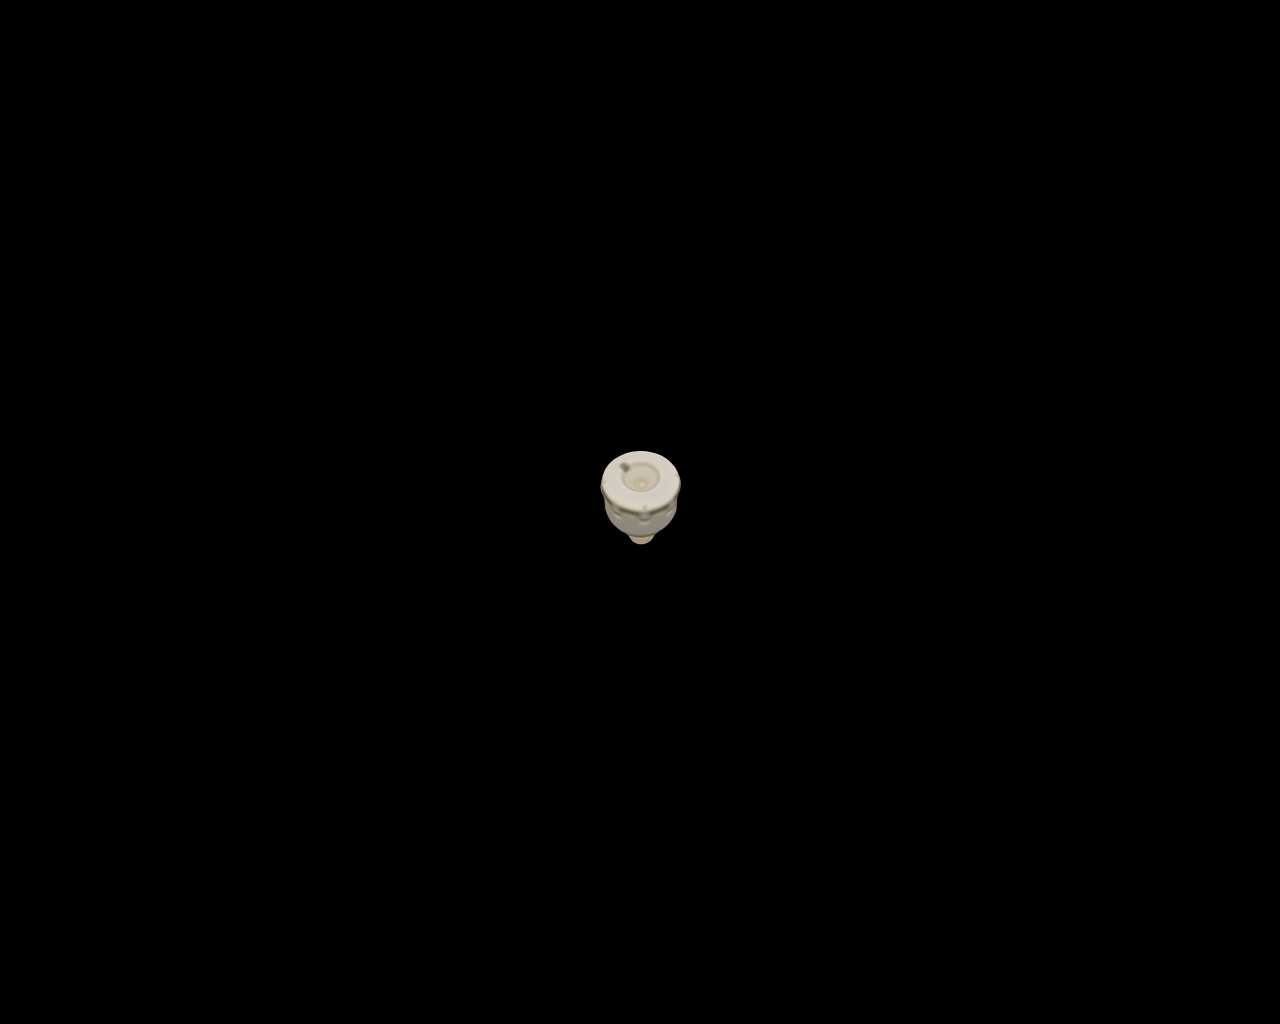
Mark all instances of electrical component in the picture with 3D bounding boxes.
[{"bbox_3d":[0.001,-0.003,0.650,0.048,0.048,0.062,0,-37,0],"label":"electrical component"}]
